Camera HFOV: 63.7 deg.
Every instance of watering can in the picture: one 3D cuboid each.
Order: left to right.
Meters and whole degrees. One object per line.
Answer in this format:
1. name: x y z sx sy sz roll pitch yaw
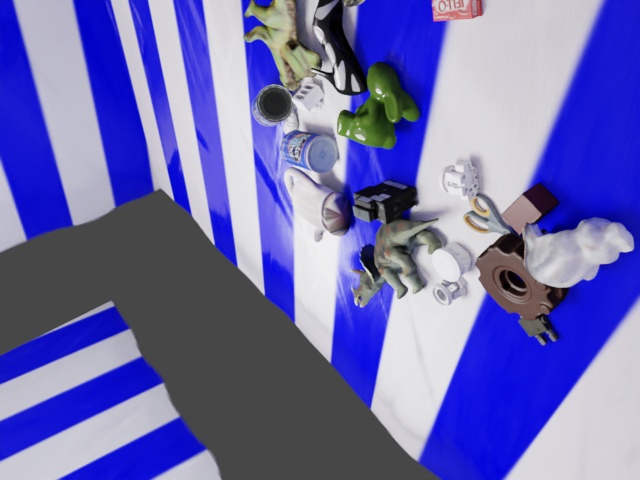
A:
1. watering can: 0.005 -0.077 1.529 0.227 0.105 0.340 30 157 40

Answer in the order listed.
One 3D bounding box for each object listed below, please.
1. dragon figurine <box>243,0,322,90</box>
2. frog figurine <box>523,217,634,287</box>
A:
1. dragon figurine: -0.068 -0.507 1.250 0.244 0.123 0.404 50 161 5
2. frog figurine: 0.425 0.023 0.844 0.160 0.124 0.135 7 155 49
